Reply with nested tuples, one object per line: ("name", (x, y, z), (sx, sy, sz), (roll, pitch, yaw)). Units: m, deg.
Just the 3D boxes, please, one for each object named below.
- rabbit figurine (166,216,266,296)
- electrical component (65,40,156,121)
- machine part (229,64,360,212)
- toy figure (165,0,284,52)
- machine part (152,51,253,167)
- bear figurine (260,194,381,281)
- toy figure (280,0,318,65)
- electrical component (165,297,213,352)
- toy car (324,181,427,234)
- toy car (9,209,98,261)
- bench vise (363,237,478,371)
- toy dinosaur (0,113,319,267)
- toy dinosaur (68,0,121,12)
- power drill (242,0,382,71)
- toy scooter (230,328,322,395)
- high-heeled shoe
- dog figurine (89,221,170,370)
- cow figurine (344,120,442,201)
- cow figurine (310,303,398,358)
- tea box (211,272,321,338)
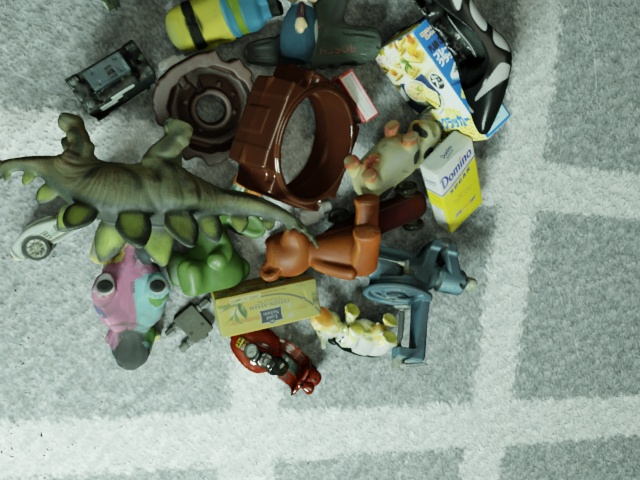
("rabbit figurine", (-0.169, -0.009, 0.862), (0.159, 0.121, 0.170), (-8, 102, -22))
("electrical component", (-0.302, -0.232, 0.787), (0.115, 0.134, 0.058), (-38, 103, -10))
("machine part", (-0.032, -0.155, 0.851), (0.201, 0.087, 0.201), (18, 92, -56))
("toy figure", (-0.148, -0.345, 0.819), (0.180, 0.089, 0.082), (-11, 99, 12))
("machine part", (-0.174, -0.209, 0.851), (0.179, 0.056, 0.179), (-8, 115, -17))
("bear figurine", (-0.002, 0.001, 0.875), (0.196, 0.120, 0.131), (5, 131, 5))
("toy figure", (-0.029, -0.350, 0.821), (0.058, 0.064, 0.154), (4, 96, -40))
("electrical component", (-0.215, 0.144, 0.920), (0.094, 0.021, 0.063), (-42, 106, -8))
("toy car", (0.100, -0.037, 0.973), (0.202, 0.053, 0.089), (-22, 120, -9))
("toy car", (-0.379, -0.031, 0.822), (0.202, 0.074, 0.056), (-32, 108, -11))
("bench vise", (0.168, 0.111, 0.942), (0.223, 0.129, 0.240), (17, 68, -20))
("toy dinosaur", (-0.234, -0.065, 0.760), (0.472, 0.105, 0.198), (3, 67, -6))
("toy dinosaur", (-0.224, -0.436, 0.799), (0.405, 0.131, 0.192), (-5, 111, -20))
("power drill", (-0.009, -0.384, 0.883), (0.232, 0.086, 0.207), (1, 92, -13))
("toy scooter", (-0.067, 0.211, 0.914), (0.184, 0.135, 0.075), (32, 89, -16))
("high-heeled shoe", (0.196, -0.281, 0.790), (0.145, 0.086, 0.248), (-2, 92, -14))
("dog figurine", (-0.292, 0.089, 0.833), (0.108, 0.219, 0.192), (-1, 54, -19))
("cow figurine", (0.137, -0.138, 0.926), (0.195, 0.086, 0.127), (-42, 148, -15))
("cow figurine", (0.051, 0.168, 0.976), (0.167, 0.068, 0.098), (16, 135, -16))
("tea box", (-0.094, 0.104, 0.912), (0.170, 0.098, 0.068), (-12, 100, -13))
